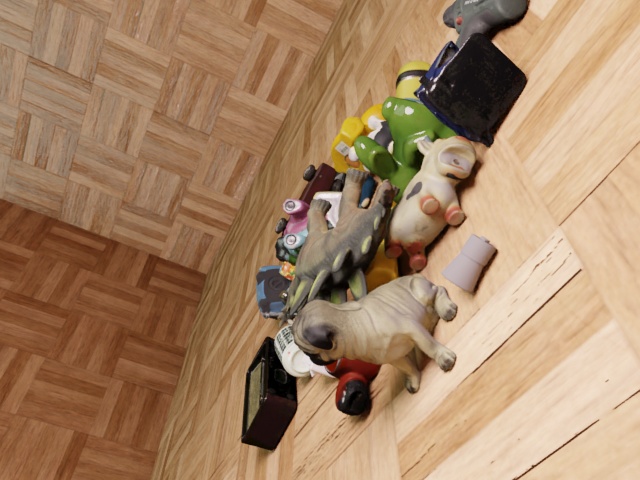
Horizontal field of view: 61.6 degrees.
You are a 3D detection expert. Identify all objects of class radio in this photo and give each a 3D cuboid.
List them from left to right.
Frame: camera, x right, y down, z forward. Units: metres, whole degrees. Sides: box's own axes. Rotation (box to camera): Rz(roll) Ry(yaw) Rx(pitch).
[{"bbox_3d":[-0.111,0.324,1.169,0.131,0.073,0.230,-62,17,21],"label":"radio"}]

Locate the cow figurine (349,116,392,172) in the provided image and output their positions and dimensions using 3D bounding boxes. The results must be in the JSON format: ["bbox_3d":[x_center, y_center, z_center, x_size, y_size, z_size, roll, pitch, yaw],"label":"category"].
[{"bbox_3d":[0.136,-0.211,1.050,0.167,0.068,0.098,-58,26,-10],"label":"cow figurine"}]

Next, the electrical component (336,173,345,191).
[{"bbox_3d":[0.056,-0.129,1.291,0.119,0.048,0.075,-20,49,68],"label":"electrical component"}]

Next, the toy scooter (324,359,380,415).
[{"bbox_3d":[0.052,0.170,0.840,0.135,0.075,0.183,-171,98,-74],"label":"toy scooter"}]

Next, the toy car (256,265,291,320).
[{"bbox_3d":[-0.112,0.149,1.397,0.102,0.109,0.162,96,170,-49],"label":"toy car"}]

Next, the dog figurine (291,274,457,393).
[{"bbox_3d":[0.064,0.090,0.690,0.121,0.190,0.172,-57,17,34],"label":"dog figurine"}]

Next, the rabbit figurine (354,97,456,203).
[{"bbox_3d":[0.142,-0.135,0.865,0.121,0.159,0.170,-132,50,-63],"label":"rabbit figurine"}]

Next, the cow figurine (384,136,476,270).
[{"bbox_3d":[0.161,-0.066,0.790,0.127,0.085,0.194,-96,30,-51],"label":"cow figurine"}]

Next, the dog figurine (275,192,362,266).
[{"bbox_3d":[-0.002,-0.003,1.070,0.219,0.192,0.108,76,-174,-70],"label":"dog figurine"}]

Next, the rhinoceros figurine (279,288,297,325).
[{"bbox_3d":[-0.020,0.122,1.101,0.190,0.112,0.073,-24,28,52],"label":"rhinoceros figurine"}]

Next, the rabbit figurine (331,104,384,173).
[{"bbox_3d":[0.105,-0.222,1.188,0.173,0.122,0.162,-59,2,-25],"label":"rabbit figurine"}]

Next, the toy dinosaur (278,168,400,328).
[{"bbox_3d":[0.012,0.033,0.850,0.471,0.105,0.198,129,159,-63],"label":"toy dinosaur"}]

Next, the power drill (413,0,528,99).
[{"bbox_3d":[0.239,-0.324,0.906,0.207,0.086,0.232,-60,18,-2],"label":"power drill"}]

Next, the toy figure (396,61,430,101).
[{"bbox_3d":[0.172,-0.245,0.981,0.082,0.089,0.180,-16,51,61],"label":"toy figure"}]

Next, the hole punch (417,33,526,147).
[{"bbox_3d":[0.205,-0.214,0.762,0.115,0.142,0.092,-51,19,6],"label":"hole punch"}]

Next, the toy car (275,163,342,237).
[{"bbox_3d":[-0.026,-0.078,1.217,0.202,0.089,0.053,-64,19,6],"label":"toy car"}]

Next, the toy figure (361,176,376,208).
[{"bbox_3d":[0.066,-0.068,1.148,0.154,0.058,0.064,-62,23,19],"label":"toy figure"}]
